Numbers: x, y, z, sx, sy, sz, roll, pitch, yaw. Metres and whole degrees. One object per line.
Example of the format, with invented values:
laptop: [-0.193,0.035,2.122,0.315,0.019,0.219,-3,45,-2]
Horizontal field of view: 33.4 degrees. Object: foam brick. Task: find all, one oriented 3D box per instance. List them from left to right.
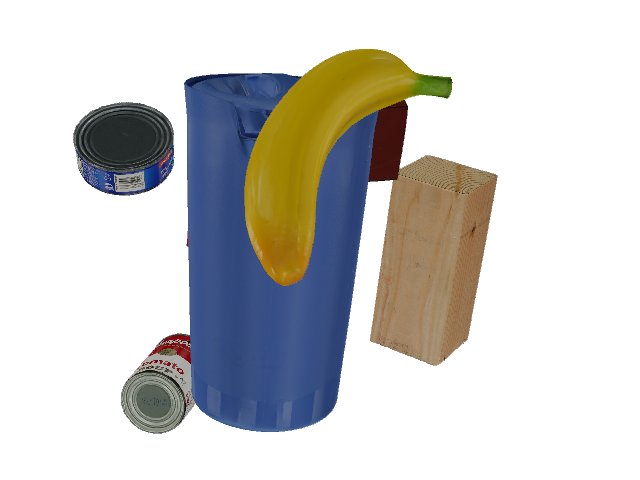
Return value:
foam brick: [0.042,-0.096,0.937,0.051,0.078,0.053,-4,37,-13]

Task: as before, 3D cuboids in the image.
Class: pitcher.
pitcher: [-0.031,0.003,0.764,0.148,0.243,0.145,-8,21,-35]

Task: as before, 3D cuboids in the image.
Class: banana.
banana: [0.004,-0.053,0.558,0.070,0.037,0.197,21,46,19]

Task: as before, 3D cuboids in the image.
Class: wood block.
wood block: [0.126,0.021,1.198,0.090,0.206,0.090,19,25,26]

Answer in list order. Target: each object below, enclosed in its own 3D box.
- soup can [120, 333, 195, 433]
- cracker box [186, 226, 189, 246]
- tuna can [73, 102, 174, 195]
soup can: [-0.154,0.144,1.077,0.068,0.068,0.102,0,16,11]
cracker box: [-0.105,-0.085,1.567,0.164,0.214,0.072,9,21,7]
tuna can: [-0.170,-0.080,0.929,0.086,0.086,0.034,0,-41,-4]
